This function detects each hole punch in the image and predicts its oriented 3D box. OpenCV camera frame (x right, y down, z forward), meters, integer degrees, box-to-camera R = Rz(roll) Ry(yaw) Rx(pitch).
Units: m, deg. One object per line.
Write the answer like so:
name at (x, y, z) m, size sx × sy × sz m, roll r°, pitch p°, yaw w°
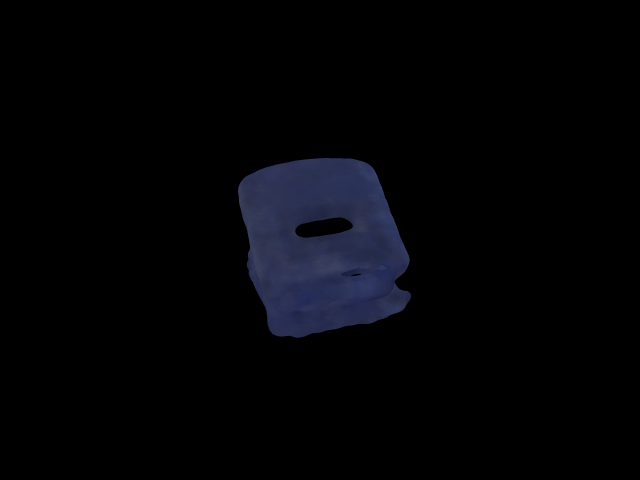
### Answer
hole punch at (0.004, 0.001, 0.400) m, size 0.109 × 0.091 × 0.101 m, roll -10°, pitch 34°, yaw -15°
